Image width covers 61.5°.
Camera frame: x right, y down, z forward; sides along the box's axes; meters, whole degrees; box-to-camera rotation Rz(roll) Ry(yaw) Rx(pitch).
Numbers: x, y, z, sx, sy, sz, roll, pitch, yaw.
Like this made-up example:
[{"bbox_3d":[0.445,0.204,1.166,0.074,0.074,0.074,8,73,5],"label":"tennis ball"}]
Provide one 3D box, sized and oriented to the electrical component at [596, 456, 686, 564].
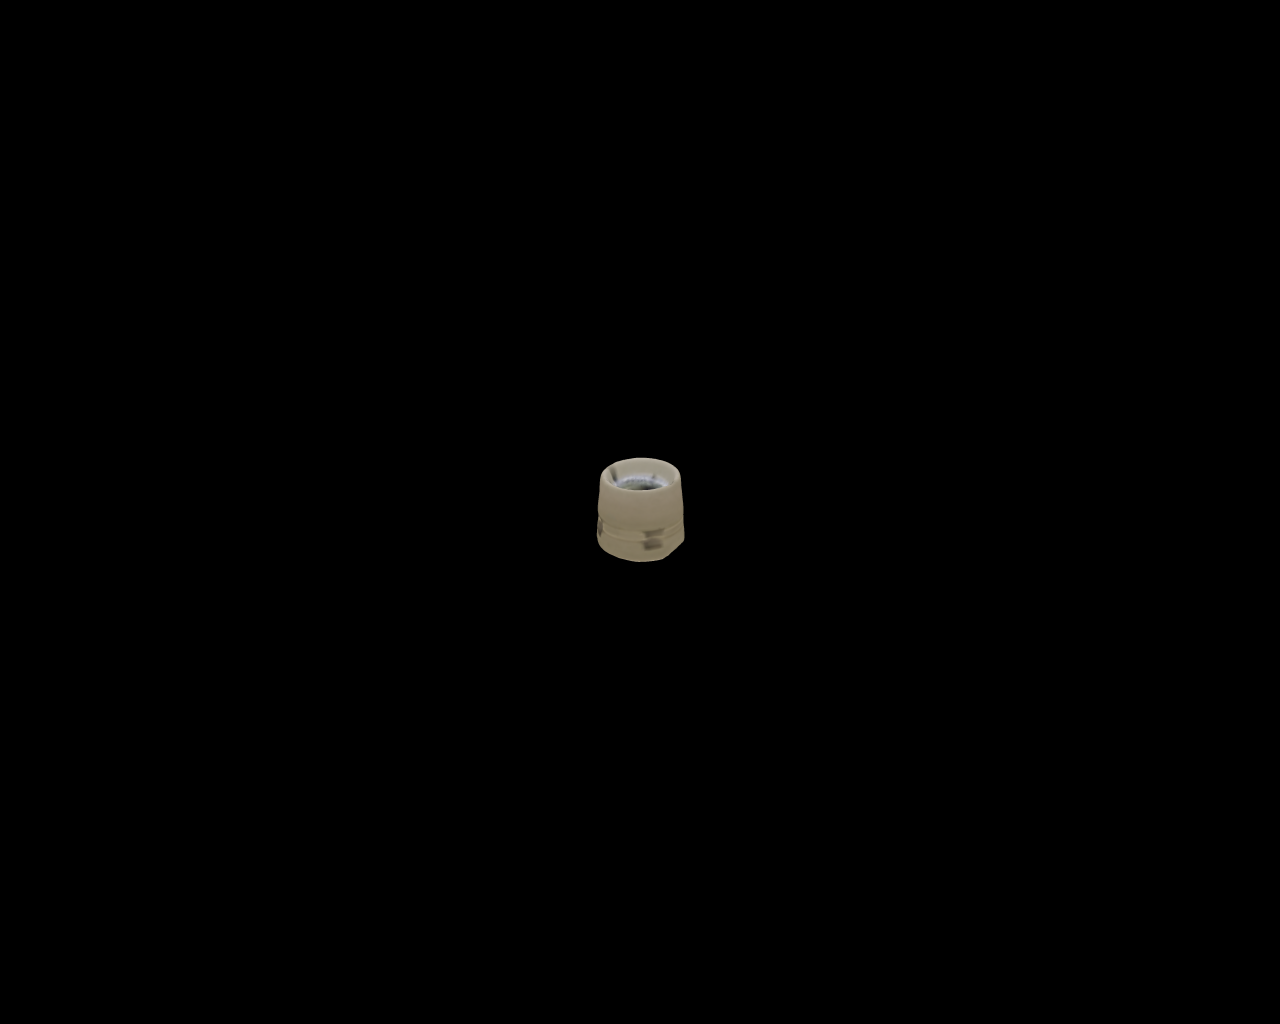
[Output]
[{"bbox_3d":[0.001,-0.003,0.650,0.055,0.047,0.055,0,28,0],"label":"electrical component"}]
